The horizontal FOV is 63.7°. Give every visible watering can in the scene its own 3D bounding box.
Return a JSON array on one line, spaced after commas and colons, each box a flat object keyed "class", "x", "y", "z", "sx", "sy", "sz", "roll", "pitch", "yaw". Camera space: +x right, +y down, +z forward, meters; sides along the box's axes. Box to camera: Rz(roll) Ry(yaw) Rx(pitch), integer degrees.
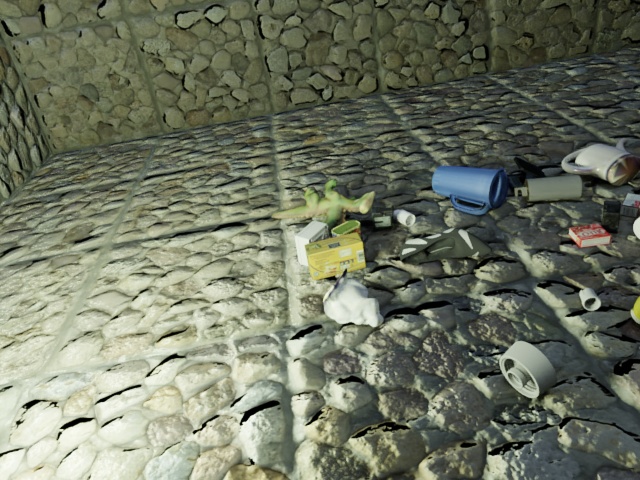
[{"class": "watering can", "x": 1.029, "y": -0.288, "z": 1.813, "sx": 0.349, "sy": 0.102, "sz": 0.228, "roll": -20, "pitch": 32, "yaw": -17}]

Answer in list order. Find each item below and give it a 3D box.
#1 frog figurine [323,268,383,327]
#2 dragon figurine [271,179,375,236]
[{"class": "frog figurine", "x": 0.093, "y": 0.172, "z": 1.348, "sx": 0.160, "sy": 0.120, "sz": 0.140, "roll": 37, "pitch": 33, "yaw": 6}, {"class": "dragon figurine", "x": 0.005, "y": -0.090, "z": 1.789, "sx": 0.408, "sy": 0.120, "sz": 0.248, "roll": -21, "pitch": 29, "yaw": 14}]
